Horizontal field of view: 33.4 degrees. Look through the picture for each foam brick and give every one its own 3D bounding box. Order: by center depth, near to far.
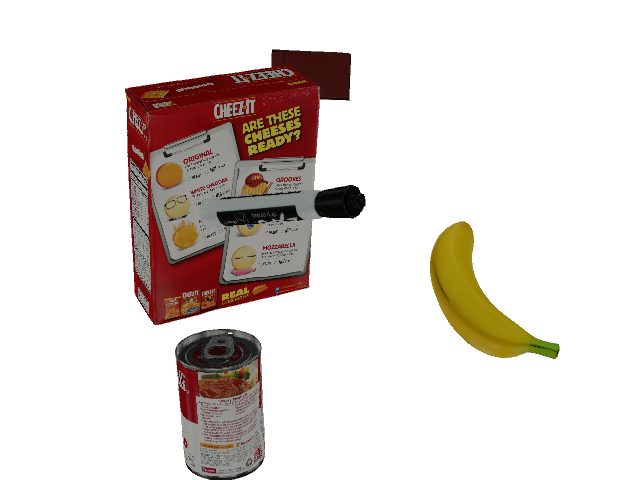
[{"bbox_3d":[-0.011,-0.180,1.158,0.078,0.051,0.053,0,11,-15],"label":"foam brick"}]

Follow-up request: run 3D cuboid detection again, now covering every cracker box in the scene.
[{"bbox_3d":[-0.091,-0.043,0.982,0.164,0.214,0.072,-13,33,-25],"label":"cracker box"}]

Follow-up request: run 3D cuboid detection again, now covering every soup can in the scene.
[{"bbox_3d":[-0.079,0.131,0.854,0.068,0.102,0.068,-1,22,0],"label":"soup can"}]

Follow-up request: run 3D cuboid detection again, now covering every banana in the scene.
[{"bbox_3d":[0.129,0.043,0.908,0.069,0.037,0.198,6,32,-22],"label":"banana"}]

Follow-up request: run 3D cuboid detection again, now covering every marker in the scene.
[{"bbox_3d":[-0.024,-0.020,0.637,0.121,0.020,0.020,-3,-2,39],"label":"marker"}]
